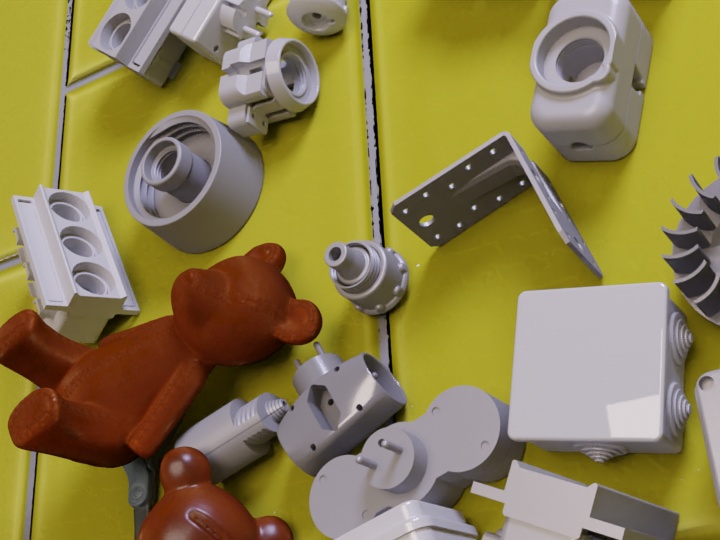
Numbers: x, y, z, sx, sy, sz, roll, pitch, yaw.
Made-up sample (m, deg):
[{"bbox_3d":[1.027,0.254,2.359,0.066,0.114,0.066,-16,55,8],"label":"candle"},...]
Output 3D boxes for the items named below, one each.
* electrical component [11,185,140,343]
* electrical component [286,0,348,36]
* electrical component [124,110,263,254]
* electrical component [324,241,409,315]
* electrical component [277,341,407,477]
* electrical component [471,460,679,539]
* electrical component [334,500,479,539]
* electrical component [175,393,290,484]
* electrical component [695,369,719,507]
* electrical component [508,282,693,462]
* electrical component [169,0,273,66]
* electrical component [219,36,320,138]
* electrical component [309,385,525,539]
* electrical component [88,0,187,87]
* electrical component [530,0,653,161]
[{"bbox_3d":[-0.238,-0.003,0.879,0.063,0.079,0.121,-54,48,32],"label":"electrical component"},{"bbox_3d":[-0.030,-0.219,0.846,0.048,0.048,0.062,-7,60,32],"label":"electrical component"},{"bbox_3d":[-0.137,-0.074,0.844,0.108,0.060,0.108,-14,63,29],"label":"electrical component"},{"bbox_3d":[0.000,0.000,0.719,0.048,0.062,0.048,-14,63,29],"label":"electrical component"},{"bbox_3d":[-0.020,0.082,0.710,0.077,0.043,0.079,-42,53,12],"label":"electrical component"},{"bbox_3d":[0.114,0.141,0.545,0.079,0.121,0.063,11,79,37],"label":"electrical component"},{"bbox_3d":[0.013,0.185,0.622,0.113,0.078,0.057,-32,59,19],"label":"electrical component"},{"bbox_3d":[-0.083,0.112,0.739,0.081,0.043,0.043,-33,55,18],"label":"electrical component"},{"bbox_3d":[0.232,0.080,0.532,0.113,0.057,0.078,-18,61,27],"label":"electrical component"},{"bbox_3d":[0.137,0.058,0.611,0.100,0.048,0.099,-5,68,32],"label":"electrical component"},{"bbox_3d":[-0.101,-0.211,0.887,0.076,0.047,0.083,31,89,38],"label":"electrical component"},{"bbox_3d":[-0.069,-0.146,0.832,0.057,0.058,0.078,-9,65,34],"label":"electrical component"},{"bbox_3d":[0.025,0.116,0.645,0.138,0.074,0.052,-34,55,18],"label":"electrical component"},{"bbox_3d":[-0.170,-0.226,0.930,0.079,0.063,0.121,31,89,38],"label":"electrical component"},{"bbox_3d":[0.144,-0.124,0.677,0.054,0.059,0.095,2,72,35],"label":"electrical component"}]
